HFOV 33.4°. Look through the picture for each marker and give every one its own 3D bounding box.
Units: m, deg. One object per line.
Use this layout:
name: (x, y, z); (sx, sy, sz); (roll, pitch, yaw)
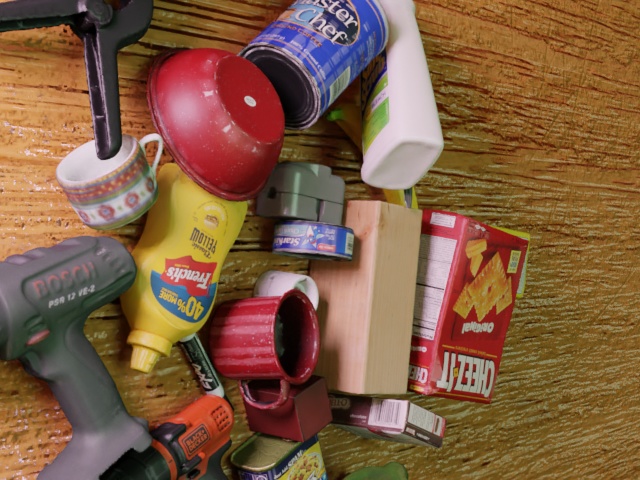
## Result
marker: (-0.113, 0.130, 1.050); (0.020, 0.020, 0.121); (-47, 126, -38)

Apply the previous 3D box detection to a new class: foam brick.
foam brick: (-0.034, 0.170, 1.104); (0.051, 0.078, 0.053); (-27, 113, -45)

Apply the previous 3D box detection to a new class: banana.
banana: (0.065, -0.092, 1.228); (0.197, 0.037, 0.069); (51, 51, -30)

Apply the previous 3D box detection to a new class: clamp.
clamp: (-0.191, -0.178, 0.901); (0.164, 0.036, 0.209); (48, 49, -21)

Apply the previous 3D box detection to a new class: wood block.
wood block: (0.045, 0.063, 1.184); (0.090, 0.090, 0.206); (9, 85, -51)

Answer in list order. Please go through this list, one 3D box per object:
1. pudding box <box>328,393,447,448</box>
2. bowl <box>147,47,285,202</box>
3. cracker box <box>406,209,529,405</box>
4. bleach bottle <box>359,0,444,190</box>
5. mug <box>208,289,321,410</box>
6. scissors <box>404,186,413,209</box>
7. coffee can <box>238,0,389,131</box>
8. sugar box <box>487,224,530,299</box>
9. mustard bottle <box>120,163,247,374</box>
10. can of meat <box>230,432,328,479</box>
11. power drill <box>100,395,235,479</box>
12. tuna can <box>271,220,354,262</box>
pudding box: (0.073, 0.204, 1.207); (0.089, 0.114, 0.039); (30, 68, -48)
bowl: (-0.083, -0.119, 0.995); (0.161, 0.055, 0.162); (32, 45, -38)
cracker box: (0.168, 0.084, 1.285); (0.163, 0.072, 0.214); (17, 85, -52)
bleach bottle: (0.077, -0.186, 1.180); (0.068, 0.103, 0.251); (8, 57, -23)
mug: (-0.056, 0.109, 1.056); (0.093, 0.082, 0.117); (5, 81, -61)
scissors: (0.090, -0.124, 1.227); (0.096, 0.016, 0.201); (53, 28, -22)
coffee can: (-0.007, -0.193, 1.092); (0.140, 0.103, 0.103); (-50, 128, -36)
sugar box: (0.215, 0.026, 1.422); (0.175, 0.048, 0.093); (10, 86, -47)
mustard bottle: (-0.135, 0.031, 0.988); (0.096, 0.058, 0.191); (35, 66, -44)
can of meat: (-0.039, 0.244, 1.120); (0.101, 0.058, 0.084); (-34, 120, -44)
power drill: (-0.117, 0.260, 0.991); (0.184, 0.057, 0.187); (-34, 103, -48)
tuna can: (-0.007, 0.001, 1.118); (0.086, 0.086, 0.034); (12, 82, -50)
